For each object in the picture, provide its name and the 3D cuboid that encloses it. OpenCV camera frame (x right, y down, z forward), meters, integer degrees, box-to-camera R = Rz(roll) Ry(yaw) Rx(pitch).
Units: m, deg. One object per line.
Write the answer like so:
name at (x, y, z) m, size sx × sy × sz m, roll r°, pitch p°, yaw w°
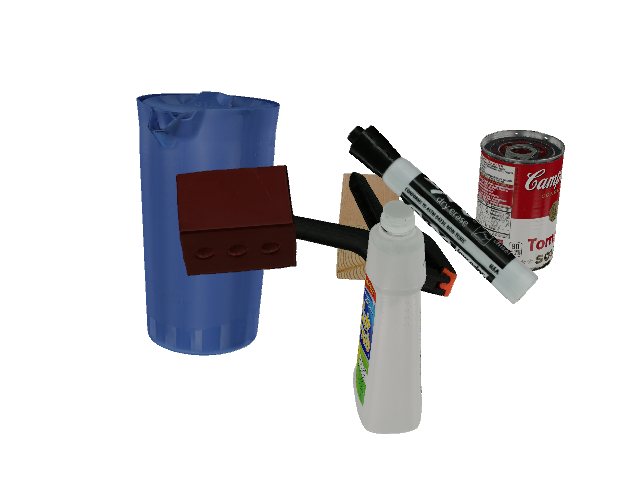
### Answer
wood block at (0.074, -0.024, 1.633) m, size 0.091 × 0.090 × 0.206 m, roll 3°, pitch 25°, yaw 2°
clamp at (0.061, 0.002, 1.245) m, size 0.210 × 0.036 × 0.164 m, roll 38°, pitch 43°, yaw 26°
marker at (0.060, -0.016, 0.543) m, size 0.121 × 0.020 × 0.020 m, roll 44°, pitch 11°, yaw 12°
foam brick at (-0.057, -0.013, 0.724) m, size 0.078 × 0.051 × 0.053 m, roll -5°, pitch -32°, yaw -3°
soup can at (0.164, -0.033, 0.890) m, size 0.068 × 0.102 × 0.068 m, roll 0°, pitch 26°, yaw 0°
pitcher at (-0.105, -0.022, 1.030) m, size 0.149 × 0.243 × 0.145 m, roll -2°, pitch 15°, yaw -19°
bleach bottle at (0.069, 0.067, 1.028) m, size 0.068 × 0.251 × 0.102 m, roll -3°, pitch 37°, yaw -3°
